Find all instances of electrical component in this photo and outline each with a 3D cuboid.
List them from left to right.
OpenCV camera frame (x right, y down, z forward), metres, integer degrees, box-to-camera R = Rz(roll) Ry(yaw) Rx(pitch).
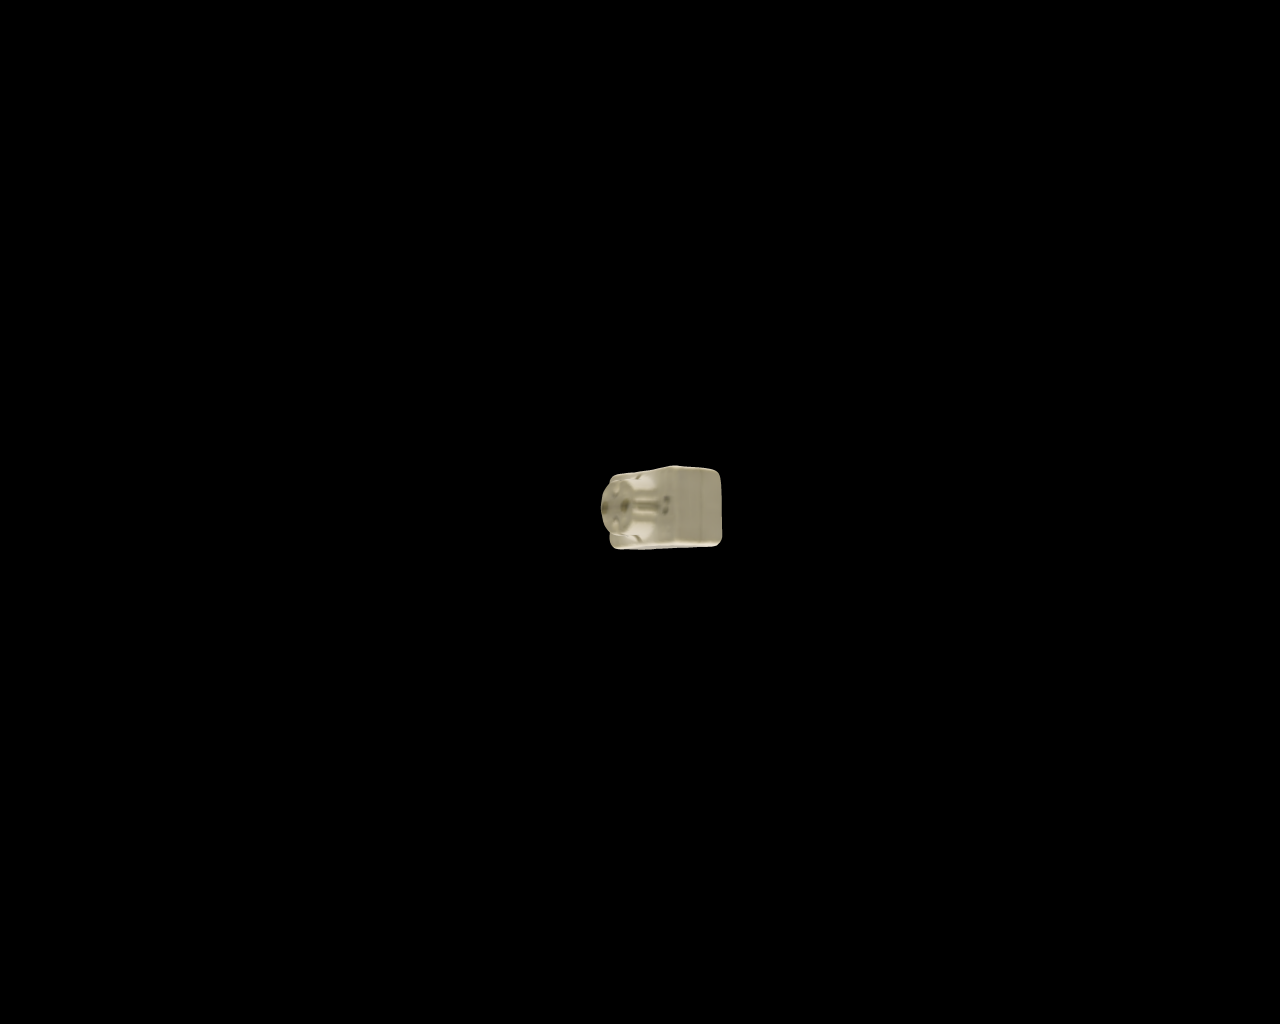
[{"bbox_3d":[0.001,-0.003,0.650,0.077,0.047,0.065,4,-6,-39],"label":"electrical component"}]
